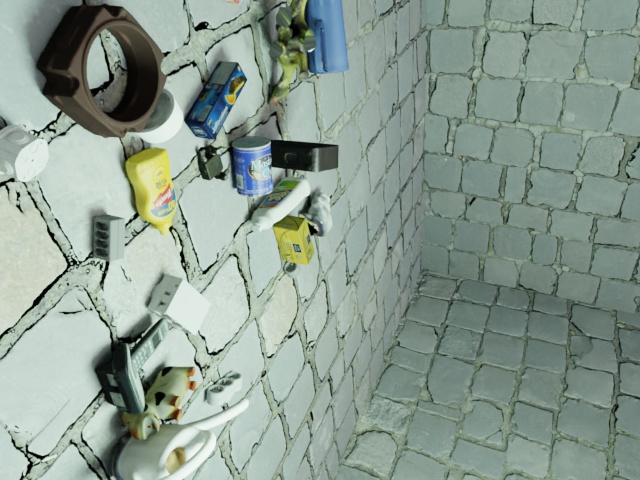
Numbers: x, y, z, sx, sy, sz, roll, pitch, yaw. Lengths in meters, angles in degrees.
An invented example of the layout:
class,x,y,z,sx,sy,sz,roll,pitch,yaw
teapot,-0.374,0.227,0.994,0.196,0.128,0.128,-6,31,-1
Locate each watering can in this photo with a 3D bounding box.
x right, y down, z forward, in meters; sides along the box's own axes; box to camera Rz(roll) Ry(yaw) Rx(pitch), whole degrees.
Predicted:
class,x,y,z,sx,sy,sz,roll,pitch,yaw
watering can,-0.332,0.473,1.208,0.352,0.223,0.103,-31,112,-61

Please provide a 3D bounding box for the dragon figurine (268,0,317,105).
class,x,y,z,sx,sy,sz,roll,pitch,yaw
dragon figurine,-0.080,-0.576,1.444,0.246,0.122,0.405,-119,-138,-70

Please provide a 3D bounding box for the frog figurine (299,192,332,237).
class,x,y,z,sx,sy,sz,roll,pitch,yaw
frog figurine,0.006,-0.094,1.873,0.162,0.123,0.135,-49,125,-30
